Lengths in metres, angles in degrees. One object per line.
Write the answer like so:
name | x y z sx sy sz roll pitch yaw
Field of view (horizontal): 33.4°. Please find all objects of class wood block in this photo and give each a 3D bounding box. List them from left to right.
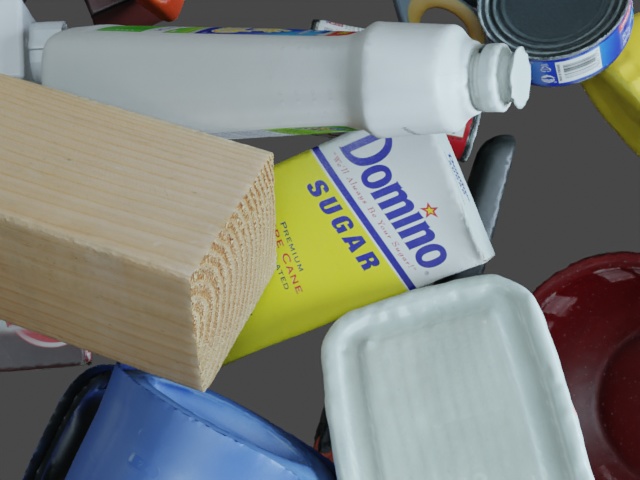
wood block | -0.134 -0.013 0.533 0.206 0.090 0.090 17 50 14

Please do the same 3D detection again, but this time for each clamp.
clamp | 0.077 0.051 0.612 0.210 0.036 0.164 -32 92 -5

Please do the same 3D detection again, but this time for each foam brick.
foam brick | -0.122 -0.167 0.630 0.051 0.053 0.078 -23 83 -5

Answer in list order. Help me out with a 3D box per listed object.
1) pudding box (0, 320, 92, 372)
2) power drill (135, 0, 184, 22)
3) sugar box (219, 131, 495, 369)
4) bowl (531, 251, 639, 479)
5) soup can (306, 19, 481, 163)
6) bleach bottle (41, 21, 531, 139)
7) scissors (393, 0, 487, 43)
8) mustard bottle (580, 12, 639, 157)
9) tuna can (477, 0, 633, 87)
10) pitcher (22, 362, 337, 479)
pudding box | -0.188 0.031 0.606 0.113 0.039 0.090 -5 82 -3
power drill | -0.057 -0.215 0.574 0.184 0.057 0.187 35 88 -1
sugar box | -0.004 0.001 0.585 0.176 0.048 0.093 -24 87 18
bowl | 0.168 0.088 0.551 0.055 0.162 0.162 5 79 -45
soup can | 0.040 -0.087 0.617 0.102 0.068 0.068 10 82 0
bleach bottle | -0.016 -0.080 0.542 0.251 0.102 0.068 3 100 28
scissors | 0.030 -0.165 0.654 0.201 0.016 0.096 14 82 0
mustard bottle | 0.255 -0.128 0.636 0.191 0.058 0.096 -37 78 -7
tuna can | 0.135 -0.131 0.611 0.086 0.033 0.086 -8 63 16
pitcher | -0.105 0.189 0.549 0.145 0.149 0.243 28 87 -11
